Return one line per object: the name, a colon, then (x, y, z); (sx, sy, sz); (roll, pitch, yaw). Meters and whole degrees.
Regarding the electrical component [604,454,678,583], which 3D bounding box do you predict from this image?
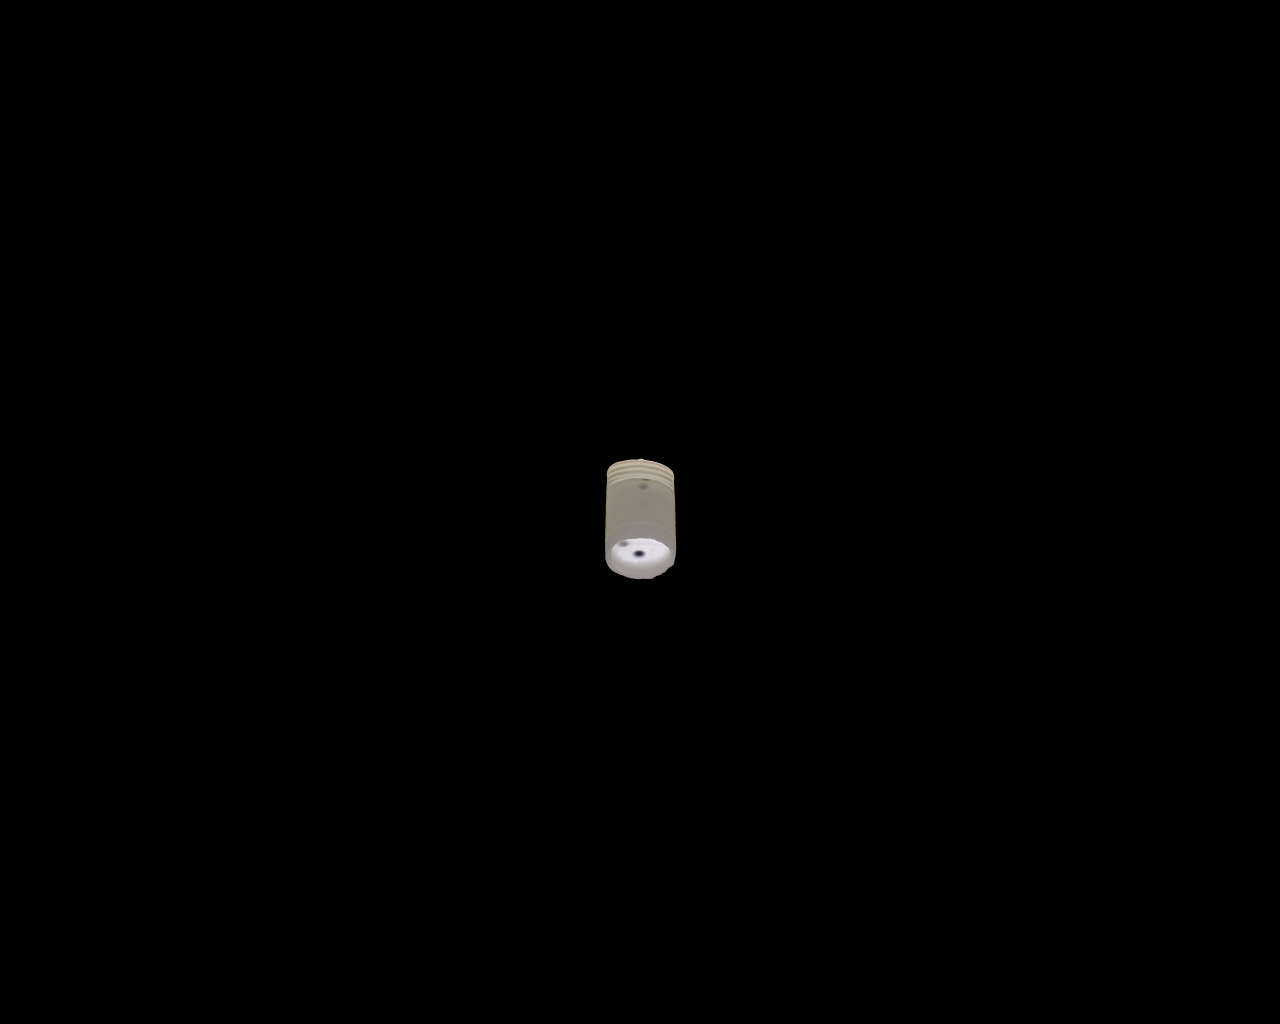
electrical component: (0.001, -0.003, 0.650); (0.043, 0.081, 0.043); (0, -40, 0)
